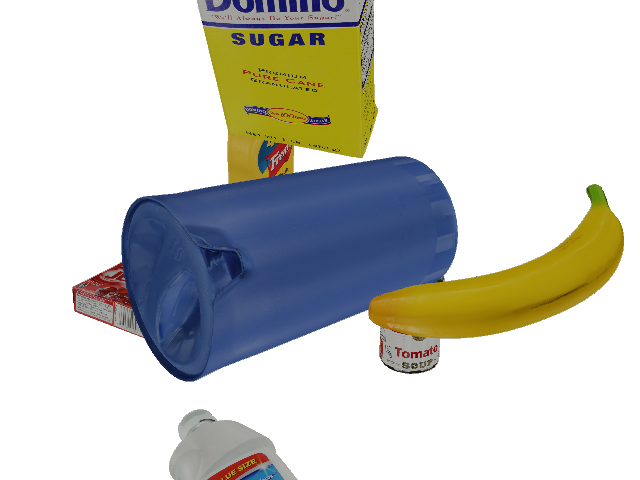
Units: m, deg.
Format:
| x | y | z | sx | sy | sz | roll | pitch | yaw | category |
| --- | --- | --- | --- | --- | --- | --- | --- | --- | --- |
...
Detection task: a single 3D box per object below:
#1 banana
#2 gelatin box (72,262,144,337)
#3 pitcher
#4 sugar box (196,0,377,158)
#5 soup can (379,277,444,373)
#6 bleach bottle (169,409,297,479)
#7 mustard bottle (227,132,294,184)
| x | y | z | sx | sy | sz | roll | pitch | yaw | category |
| --- | --- | --- | --- | --- | --- | --- | --- | --- | --- |
| 0.127 | 0.025 | 0.679 | 0.197 | 0.037 | 0.070 | -24 | 38 | -23 | banana |
| -0.177 | 0.054 | 1.008 | 0.089 | 0.030 | 0.073 | 17 | 26 | 25 | gelatin box |
| -0.023 | 0.011 | 0.814 | 0.242 | 0.145 | 0.149 | -15 | 40 | -33 | pitcher |
| -0.017 | -0.116 | 0.609 | 0.093 | 0.048 | 0.176 | 10 | -23 | 10 | sugar box |
| 0.099 | 0.085 | 1.166 | 0.068 | 0.102 | 0.068 | 0 | 26 | 0 | soup can |
| -0.049 | 0.202 | 0.726 | 0.102 | 0.068 | 0.251 | -17 | 35 | -20 | bleach bottle |
| -0.059 | -0.096 | 1.086 | 0.058 | 0.192 | 0.096 | 19 | 39 | 21 | mustard bottle |
